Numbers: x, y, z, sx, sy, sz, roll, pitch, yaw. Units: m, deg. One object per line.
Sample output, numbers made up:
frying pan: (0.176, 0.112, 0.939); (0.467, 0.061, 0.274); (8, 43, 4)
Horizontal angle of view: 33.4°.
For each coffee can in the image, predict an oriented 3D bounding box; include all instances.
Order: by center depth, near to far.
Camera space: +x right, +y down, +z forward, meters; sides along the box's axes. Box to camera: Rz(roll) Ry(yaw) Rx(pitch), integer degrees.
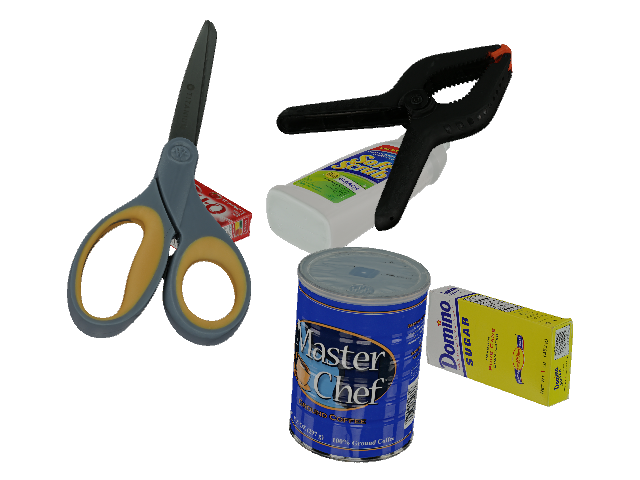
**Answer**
coffee can: (0.029, 0.088, 0.844); (0.103, 0.140, 0.103); (3, 21, -1)

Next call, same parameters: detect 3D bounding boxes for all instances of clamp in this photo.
clamp: (0.086, -0.101, 0.921); (0.210, 0.165, 0.036); (-27, -37, -9)

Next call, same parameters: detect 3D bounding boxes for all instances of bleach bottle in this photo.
bleach bottle: (0.058, -0.071, 1.244); (0.103, 0.068, 0.250); (28, 45, 33)

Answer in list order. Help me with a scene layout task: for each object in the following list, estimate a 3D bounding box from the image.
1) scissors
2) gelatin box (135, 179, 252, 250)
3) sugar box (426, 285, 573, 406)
scissors: (-0.058, -0.028, 0.550); (0.096, 0.201, 0.016); (26, -33, 0)
gelatin box: (-0.122, -0.023, 1.014); (0.089, 0.030, 0.073); (31, 38, 34)
sugar box: (0.197, 0.115, 1.198); (0.048, 0.093, 0.177); (-12, 18, -44)
